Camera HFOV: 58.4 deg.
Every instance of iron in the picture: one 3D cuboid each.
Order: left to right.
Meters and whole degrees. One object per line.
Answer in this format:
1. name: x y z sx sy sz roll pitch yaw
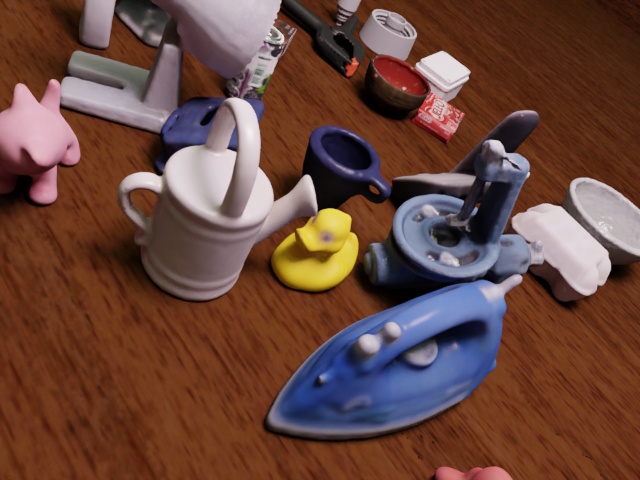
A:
1. iron: 0.080 0.098 0.528 0.259 0.141 0.118 -12 57 -39

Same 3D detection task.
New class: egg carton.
1. egg carton: 0.343 0.016 0.825 0.107 0.069 0.150 -21 63 -43

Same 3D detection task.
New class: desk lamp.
1. desk lamp: -0.169 -0.229 0.643 0.204 0.213 0.118 12 44 -21

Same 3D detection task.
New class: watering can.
1. watering can: -0.087 -0.042 0.523 0.173 0.194 0.100 -15 59 -40

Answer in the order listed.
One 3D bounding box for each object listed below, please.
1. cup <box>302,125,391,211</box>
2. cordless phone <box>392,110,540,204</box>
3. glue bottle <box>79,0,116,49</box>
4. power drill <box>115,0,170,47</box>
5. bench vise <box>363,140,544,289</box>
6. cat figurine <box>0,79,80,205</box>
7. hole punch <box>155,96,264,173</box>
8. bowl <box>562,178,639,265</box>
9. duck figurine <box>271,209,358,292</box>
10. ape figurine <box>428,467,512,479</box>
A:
1. cup: 0.024 -0.068 0.693 0.117 0.095 0.092 41 42 11
2. cordless phone: 0.196 -0.106 0.767 0.148 0.185 0.094 -11 56 -38
3. glue bottle: -0.271 -0.332 0.713 0.037 0.173 0.078 4 48 -28
4. power drill: -0.203 -0.374 0.769 0.229 0.208 0.076 45 43 15
5. bench vise: 0.176 -0.021 0.644 0.208 0.219 0.121 -6 53 -35
6. cat figurine: -0.263 -0.098 0.529 0.067 0.117 0.127 16 43 -17
7. hole punch: -0.126 -0.123 0.658 0.101 0.091 0.108 23 41 -10
8. bowl: 0.450 -0.018 0.920 0.168 0.074 0.167 17 43 -16
9. duck figurine: 0.006 0.002 0.619 0.105 0.086 0.077 -12 57 -39
10. ape figurine: 0.129 0.220 0.476 0.076 0.092 0.077 -20 62 -42
